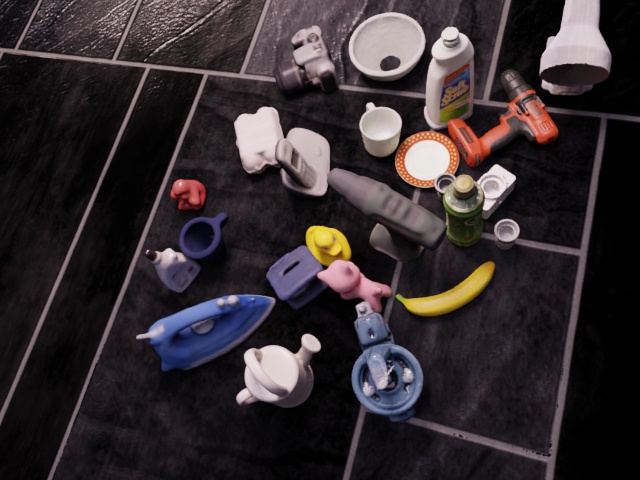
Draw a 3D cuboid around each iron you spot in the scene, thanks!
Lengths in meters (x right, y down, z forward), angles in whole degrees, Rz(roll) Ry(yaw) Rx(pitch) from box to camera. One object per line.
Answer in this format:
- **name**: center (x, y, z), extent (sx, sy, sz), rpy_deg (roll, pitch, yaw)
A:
- **iron**: center (-0.221, 0.156, 1.115), extent (0.258, 0.142, 0.118), rpy_deg (-26, 66, 3)

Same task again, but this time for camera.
- **camera**: center (-0.042, -0.402, 1.300), extent (0.136, 0.101, 0.143), rpy_deg (-21, 67, 5)

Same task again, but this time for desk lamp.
- **desk lamp**: center (0.484, -0.365, 1.096), extent (0.117, 0.214, 0.203), rpy_deg (6, 72, 16)

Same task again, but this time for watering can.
- **watering can**: center (-0.077, 0.234, 1.022), extent (0.100, 0.194, 0.173), rpy_deg (29, 79, 22)

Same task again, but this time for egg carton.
- **egg carton**: center (-0.132, -0.222, 1.272), extent (0.107, 0.069, 0.150), rpy_deg (-18, 67, 7)

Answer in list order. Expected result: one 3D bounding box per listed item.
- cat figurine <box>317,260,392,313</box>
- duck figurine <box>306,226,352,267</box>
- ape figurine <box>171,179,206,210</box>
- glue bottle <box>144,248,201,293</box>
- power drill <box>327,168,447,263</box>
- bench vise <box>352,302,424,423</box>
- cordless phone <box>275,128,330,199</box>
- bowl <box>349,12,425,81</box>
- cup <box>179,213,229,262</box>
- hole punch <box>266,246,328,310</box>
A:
- **cat figurine**: center (0.065, 0.081, 1.086), extent (0.127, 0.118, 0.067), rpy_deg (23, 77, 21)
- **duck figurine**: center (0.011, 0.004, 1.145), extent (0.104, 0.086, 0.077), rpy_deg (40, 83, 23)
- **ape figurine**: center (-0.294, -0.104, 1.256), extent (0.076, 0.092, 0.077), rpy_deg (-45, 66, -5)
- **glue bottle**: center (-0.306, 0.051, 1.157), extent (0.037, 0.173, 0.078), rpy_deg (35, 82, 23)
- **power drill**: center (0.126, -0.037, 1.065), extent (0.229, 0.209, 0.076), rpy_deg (27, 78, 21)
- **bench vise**: center (0.090, 0.206, 0.977), extent (0.121, 0.220, 0.207), rpy_deg (-37, 66, -1)
- **cordless phone**: center (-0.043, -0.178, 1.171), extent (0.094, 0.185, 0.147), rpy_deg (-3, 69, 13)
- **bowl**: center (0.151, -0.415, 1.272), extent (0.167, 0.075, 0.167), rpy_deg (-5, 69, 12)
- **cup**: center (-0.226, -0.001, 1.200), extent (0.091, 0.095, 0.118), rpy_deg (41, 84, 23)
- **hole punch**: center (-0.050, 0.070, 1.132), extent (0.108, 0.091, 0.101), rpy_deg (-39, 66, -2)
